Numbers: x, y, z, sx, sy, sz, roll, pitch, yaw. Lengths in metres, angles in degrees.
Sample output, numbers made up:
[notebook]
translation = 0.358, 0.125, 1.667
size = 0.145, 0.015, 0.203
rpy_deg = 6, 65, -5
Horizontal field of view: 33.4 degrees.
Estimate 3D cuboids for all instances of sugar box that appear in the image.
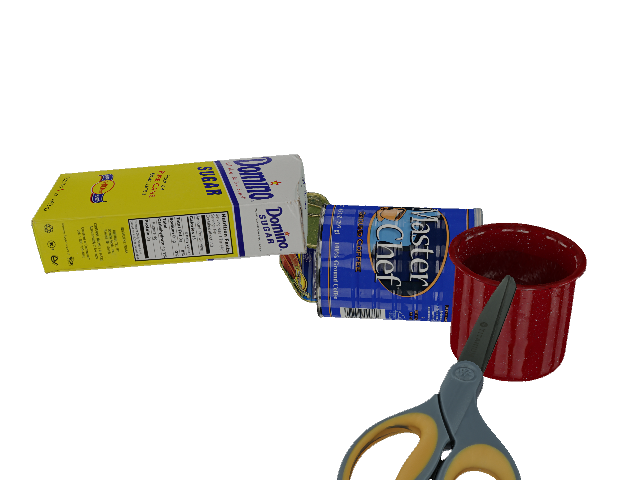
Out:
[sugar box]
translation = -0.097, -0.020, 0.728
size = 0.176, 0.048, 0.093
rpy_deg = -7, 24, 2

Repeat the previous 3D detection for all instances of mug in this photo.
[mug]
translation = 0.130, 0.039, 0.754
size = 0.093, 0.081, 0.117
rpy_deg = -7, 29, -14

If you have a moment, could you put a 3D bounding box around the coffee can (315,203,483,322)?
[coffee can]
translation = 0.070, 0.020, 0.944
size = 0.140, 0.103, 0.102
rpy_deg = 2, 0, 6

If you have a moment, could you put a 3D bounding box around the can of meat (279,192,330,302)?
[can of meat]
translation = -0.010, 0.009, 1.190
size = 0.057, 0.084, 0.102
rpy_deg = -11, 37, -18

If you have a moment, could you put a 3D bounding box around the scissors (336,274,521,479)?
[scissors]
translation = 0.087, 0.086, 0.551
size = 0.096, 0.016, 0.201
rpy_deg = 25, 44, 30
